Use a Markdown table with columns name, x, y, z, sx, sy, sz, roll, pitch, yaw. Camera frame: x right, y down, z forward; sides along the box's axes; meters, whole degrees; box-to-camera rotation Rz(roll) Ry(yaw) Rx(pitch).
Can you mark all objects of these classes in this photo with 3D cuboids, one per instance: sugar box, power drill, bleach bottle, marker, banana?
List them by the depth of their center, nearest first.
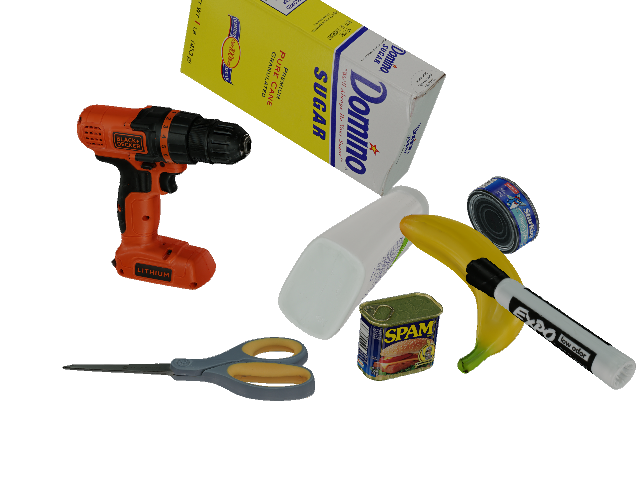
| name | x | y | z | sx | sy | sz | roll | pitch | yaw |
| --- | --- | --- | --- | --- | --- | --- | --- | --- | --- |
| marker | 0.126 | 0.043 | 0.604 | 0.020 | 0.020 | 0.121 | 0 | 28 | -40 |
| sugar box | -0.010 | -0.113 | 0.725 | 0.176 | 0.093 | 0.048 | 34 | 50 | 15 |
| banana | 0.115 | 0.027 | 0.828 | 0.069 | 0.037 | 0.198 | -7 | 32 | -6 |
| bleach bottle | 0.051 | 0.007 | 1.077 | 0.068 | 0.103 | 0.250 | 35 | 28 | 11 |
| power drill | -0.151 | -0.045 | 1.081 | 0.185 | 0.188 | 0.057 | 10 | 30 | 21 |

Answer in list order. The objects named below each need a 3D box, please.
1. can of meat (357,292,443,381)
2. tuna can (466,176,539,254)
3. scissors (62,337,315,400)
| name | x | y | z | sx | sy | sz | roll | pitch | yaw |
| --- | --- | --- | --- | --- | --- | --- | --- | --- | --- |
| can of meat | 0.096 | 0.119 | 1.317 | 0.102 | 0.084 | 0.057 | -9 | 29 | -24 |
| tuna can | 0.207 | -0.028 | 1.220 | 0.033 | 0.086 | 0.086 | -31 | 13 | -23 |
| scissors | -0.097 | 0.097 | 0.870 | 0.202 | 0.016 | 0.096 | 7 | 22 | 15 |
